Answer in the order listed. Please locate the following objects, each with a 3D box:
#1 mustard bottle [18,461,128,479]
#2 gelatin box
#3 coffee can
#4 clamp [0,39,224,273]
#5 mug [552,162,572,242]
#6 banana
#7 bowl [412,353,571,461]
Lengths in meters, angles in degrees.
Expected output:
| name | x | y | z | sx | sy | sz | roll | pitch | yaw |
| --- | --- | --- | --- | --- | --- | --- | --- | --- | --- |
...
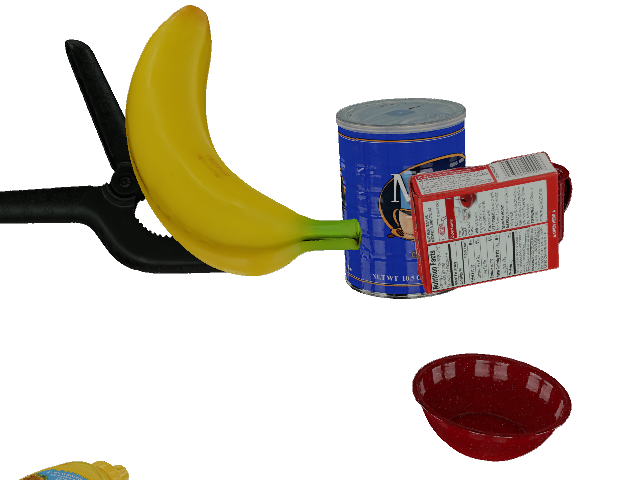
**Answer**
| name | x | y | z | sx | sy | sz | roll | pitch | yaw |
| --- | --- | --- | --- | --- | --- | --- | --- | --- | --- |
| mustard bottle | -0.220 | 0.223 | 0.853 | 0.096 | 0.058 | 0.191 | 7 | 15 | 28 |
| gelatin box | 0.102 | -0.011 | 0.664 | 0.089 | 0.073 | 0.030 | -11 | 35 | -1 |
| coffee can | 0.067 | -0.036 | 0.862 | 0.103 | 0.140 | 0.103 | -3 | 18 | 1 |
| clamp | -0.143 | -0.047 | 0.782 | 0.210 | 0.164 | 0.036 | 24 | -19 | -1 |
| mug | 0.244 | -0.042 | 1.217 | 0.117 | 0.081 | 0.093 | -21 | 27 | -34 |
| banana | -0.052 | -0.043 | 0.480 | 0.069 | 0.037 | 0.198 | -18 | 46 | -17 |
| bowl | 0.173 | 0.178 | 1.097 | 0.162 | 0.055 | 0.162 | 3 | 23 | -1 |
